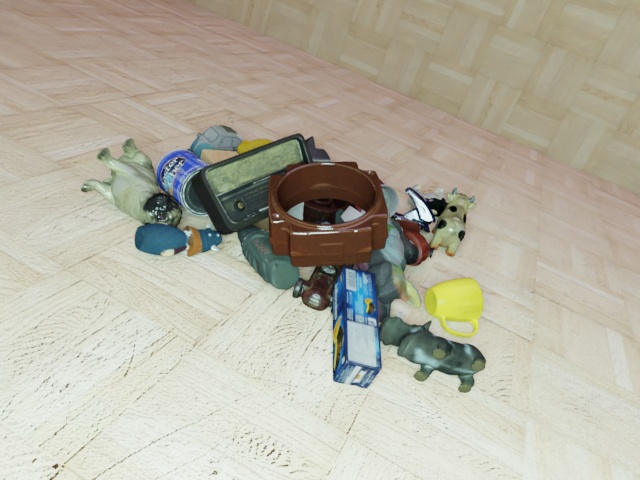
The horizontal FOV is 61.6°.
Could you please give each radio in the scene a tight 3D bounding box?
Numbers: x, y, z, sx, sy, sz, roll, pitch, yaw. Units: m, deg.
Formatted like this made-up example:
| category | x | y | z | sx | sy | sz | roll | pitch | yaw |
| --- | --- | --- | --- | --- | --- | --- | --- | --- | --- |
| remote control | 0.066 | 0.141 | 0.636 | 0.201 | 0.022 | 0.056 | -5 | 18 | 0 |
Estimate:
| category | x | y | z | sx | sy | sz | roll | pitch | yaw |
| --- | --- | --- | --- | --- | --- | --- | --- | --- | --- |
| radio | -0.117 | -0.107 | 1.038 | 0.229 | 0.131 | 0.073 | -26 | 8 | -27 |

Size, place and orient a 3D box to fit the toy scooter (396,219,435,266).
| category | x | y | z | sx | sy | sz | roll | pitch | yaw |
| --- | --- | --- | --- | --- | --- | --- | --- | --- | --- |
| toy scooter | 0.208 | 0.000 | 1.267 | 0.135 | 0.075 | 0.184 | 3 | 28 | -35 |

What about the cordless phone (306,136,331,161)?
| category | x | y | z | sx | sy | sz | roll | pitch | yaw |
| --- | --- | --- | --- | --- | --- | --- | --- | --- | --- |
| cordless phone | -0.010 | -0.172 | 1.430 | 0.184 | 0.147 | 0.089 | 43 | 61 | -20 |

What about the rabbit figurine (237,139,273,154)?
| category | x | y | z | sx | sy | sz | roll | pitch | yaw |
| --- | --- | --- | --- | --- | --- | --- | --- | --- | --- |
| rabbit figurine | -0.135 | -0.173 | 1.312 | 0.163 | 0.121 | 0.173 | 19 | -1 | 14 |

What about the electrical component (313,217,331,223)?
| category | x | y | z | sx | sy | sz | roll | pitch | yaw |
| --- | --- | --- | --- | --- | --- | --- | --- | --- | --- |
| electrical component | -0.002 | -0.003 | 1.155 | 0.075 | 0.047 | 0.119 | 33 | 28 | 24 |

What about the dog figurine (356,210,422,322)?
| category | x | y | z | sx | sy | sz | roll | pitch | yaw |
| --- | --- | --- | --- | --- | --- | --- | --- | --- | --- |
| dog figurine | 0.135 | 0.063 | 1.063 | 0.191 | 0.108 | 0.219 | 45 | 24 | -51 |

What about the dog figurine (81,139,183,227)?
| category | x | y | z | sx | sy | sz | roll | pitch | yaw |
| --- | --- | --- | --- | --- | --- | --- | --- | --- | --- |
| dog figurine | -0.336 | -0.091 | 1.053 | 0.190 | 0.121 | 0.172 | 36 | 32 | 0 |

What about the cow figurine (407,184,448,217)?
| category | x | y | z | sx | sy | sz | roll | pitch | yaw |
| --- | --- | --- | --- | --- | --- | --- | --- | --- | --- |
| cow figurine | 0.342 | -0.100 | 1.544 | 0.167 | 0.068 | 0.098 | 7 | 36 | -18 |

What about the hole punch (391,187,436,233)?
| category | x | y | z | sx | sy | sz | roll | pitch | yaw |
| --- | --- | --- | --- | --- | --- | --- | --- | --- | --- |
| hole punch | 0.251 | -0.078 | 1.394 | 0.116 | 0.092 | 0.142 | 27 | 7 | 8 |

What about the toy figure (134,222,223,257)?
| category | x | y | z | sx | sy | sz | roll | pitch | yaw |
| --- | --- | --- | --- | --- | --- | --- | --- | --- | --- |
| toy figure | -0.251 | -0.001 | 0.967 | 0.154 | 0.064 | 0.058 | 4 | -6 | -39 |

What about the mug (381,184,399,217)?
| category | x | y | z | sx | sy | sz | roll | pitch | yaw |
| --- | --- | --- | --- | --- | --- | --- | --- | --- | --- |
| mug | 0.119 | -0.101 | 1.285 | 0.109 | 0.081 | 0.107 | 38 | -7 | -22 |

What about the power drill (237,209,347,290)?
| category | x | y | z | sx | sy | sz | roll | pitch | yaw |
| --- | --- | --- | --- | --- | --- | --- | --- | --- | --- |
| power drill | -0.043 | 0.001 | 1.016 | 0.207 | 0.085 | 0.232 | -9 | 27 | -13 |

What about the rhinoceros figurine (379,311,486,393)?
| category | x | y | z | sx | sy | sz | roll | pitch | yaw |
| --- | --- | --- | --- | --- | --- | --- | --- | --- | --- |
| rhinoceros figurine | 0.192 | 0.184 | 0.918 | 0.190 | 0.073 | 0.112 | 20 | 28 | -1 |

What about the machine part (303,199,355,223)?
| category | x | y | z | sx | sy | sz | roll | pitch | yaw |
| --- | --- | --- | --- | --- | --- | --- | --- | --- | --- |
| machine part | -0.006 | -0.091 | 1.303 | 0.179 | 0.056 | 0.179 | 16 | 29 | -9 |

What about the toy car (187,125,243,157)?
| category | x | y | z | sx | sy | sz | roll | pitch | yaw |
| --- | --- | --- | --- | --- | --- | --- | --- | --- | --- |
| toy car | -0.245 | -0.233 | 1.347 | 0.161 | 0.102 | 0.109 | -7 | 39 | -39 |

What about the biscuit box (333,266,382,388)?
| category | x | y | z | sx | sy | sz | roll | pitch | yaw |
| --- | --- | --- | --- | --- | --- | --- | --- | --- | --- |
| biscuit box | 0.057 | 0.136 | 0.877 | 0.059 | 0.062 | 0.203 | 15 | 41 | -11 |

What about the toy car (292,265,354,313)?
| category | x | y | z | sx | sy | sz | roll | pitch | yaw |
| --- | --- | --- | --- | --- | --- | --- | --- | --- | --- |
| toy car | 0.012 | 0.069 | 1.029 | 0.089 | 0.053 | 0.202 | 20 | 28 | 6 |

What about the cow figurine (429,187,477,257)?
| category | x | y | z | sx | sy | sz | roll | pitch | yaw |
| --- | --- | --- | --- | --- | --- | --- | --- | --- | --- |
| cow figurine | 0.346 | -0.054 | 1.400 | 0.085 | 0.127 | 0.195 | 27 | 30 | 5 |

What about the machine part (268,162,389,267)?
| category | x | y | z | sx | sy | sz | roll | pitch | yaw |
| --- | --- | --- | --- | --- | --- | --- | --- | --- | --- |
| machine part | 0.011 | -0.052 | 0.934 | 0.201 | 0.087 | 0.202 | -3 | 41 | -3 |
